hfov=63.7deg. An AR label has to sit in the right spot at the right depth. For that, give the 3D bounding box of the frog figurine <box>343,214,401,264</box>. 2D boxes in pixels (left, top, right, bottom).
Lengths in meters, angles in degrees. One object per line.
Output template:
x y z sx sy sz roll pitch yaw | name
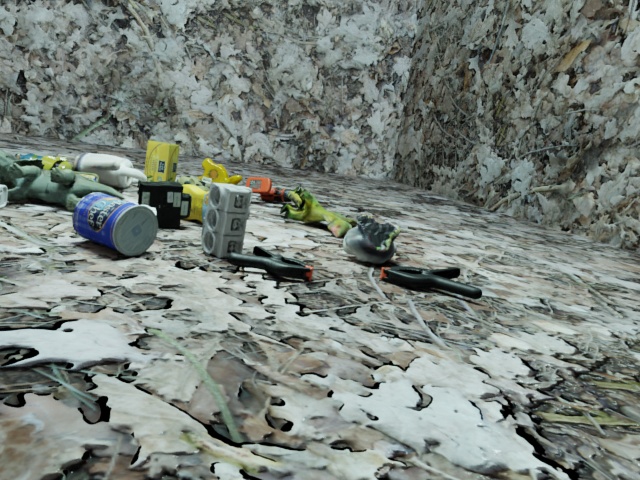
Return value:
0.122 0.014 1.304 0.137 0.125 0.156 -3 -22 -15 | frog figurine

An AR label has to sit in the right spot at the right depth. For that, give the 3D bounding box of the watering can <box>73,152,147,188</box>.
-0.702 -0.235 1.698 0.224 0.104 0.346 9 -4 -4 | watering can

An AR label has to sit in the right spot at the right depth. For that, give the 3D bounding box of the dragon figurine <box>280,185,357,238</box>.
0.005 -0.085 1.691 0.242 0.121 0.415 24 10 -14 | dragon figurine
